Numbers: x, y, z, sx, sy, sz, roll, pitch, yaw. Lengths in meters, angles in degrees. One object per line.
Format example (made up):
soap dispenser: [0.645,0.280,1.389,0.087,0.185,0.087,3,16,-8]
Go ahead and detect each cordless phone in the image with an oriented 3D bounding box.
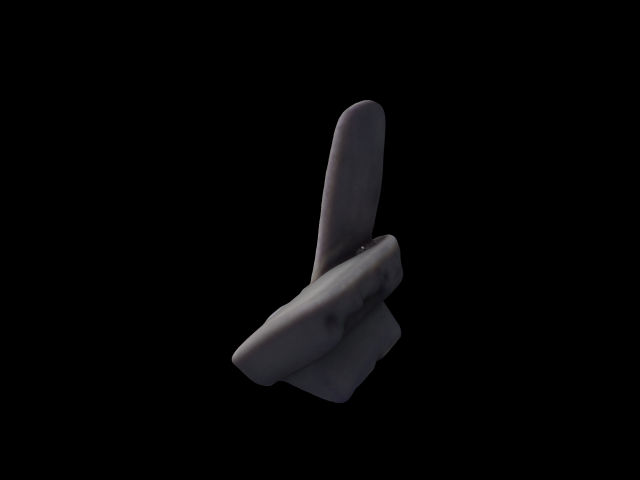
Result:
cordless phone: [0.004,0.001,0.400,0.094,0.185,0.148,9,24,23]
